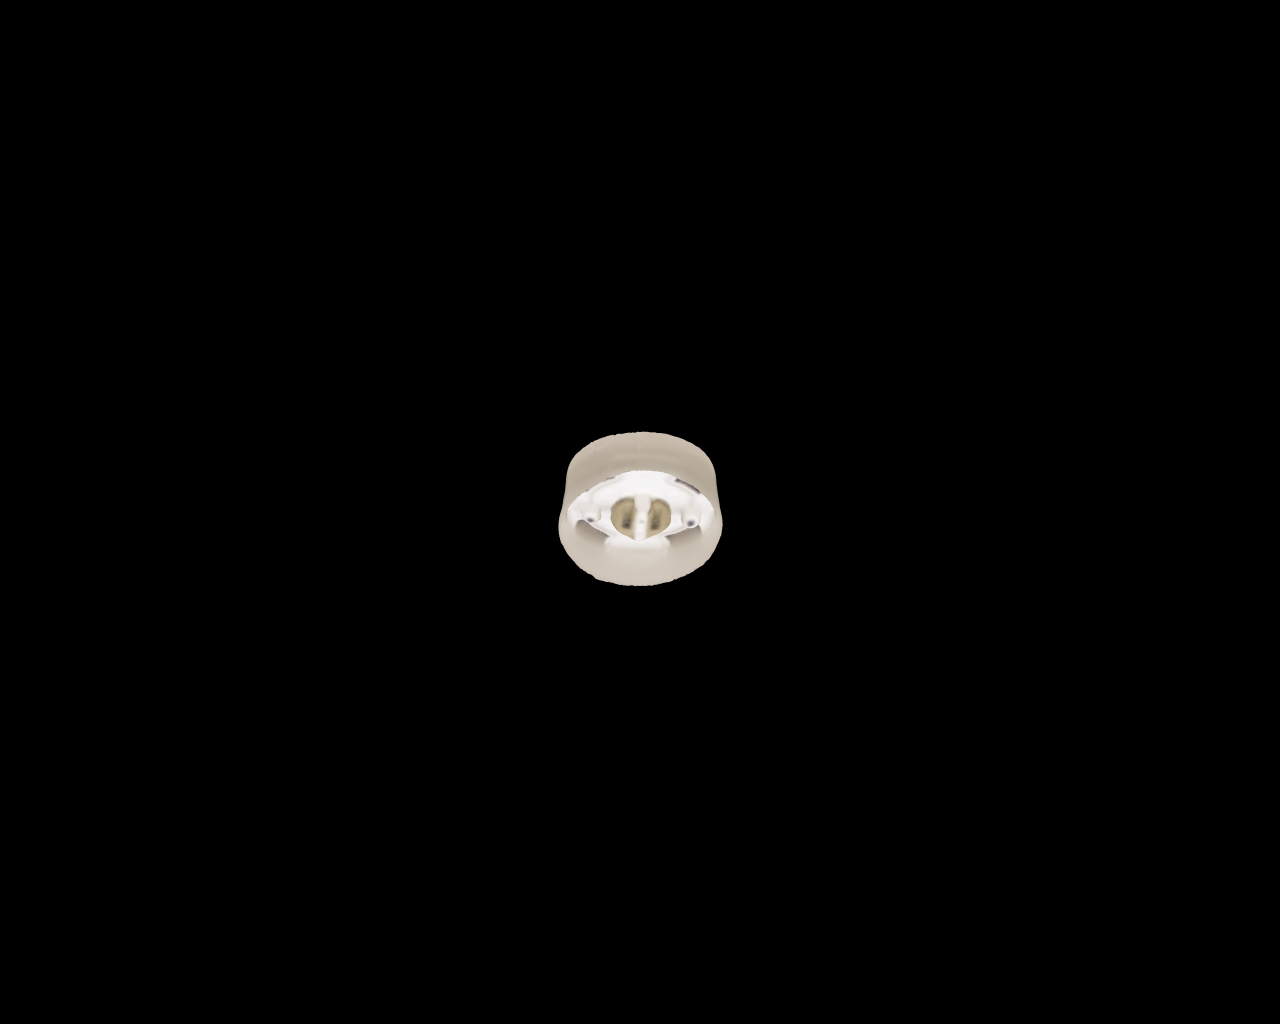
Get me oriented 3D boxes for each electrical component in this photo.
[{"bbox_3d":[0.001,-0.003,0.650,0.099,0.064,0.099,0,-31,0],"label":"electrical component"}]
